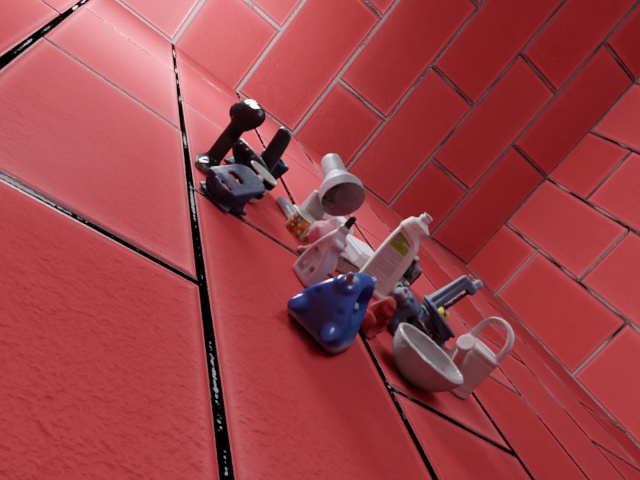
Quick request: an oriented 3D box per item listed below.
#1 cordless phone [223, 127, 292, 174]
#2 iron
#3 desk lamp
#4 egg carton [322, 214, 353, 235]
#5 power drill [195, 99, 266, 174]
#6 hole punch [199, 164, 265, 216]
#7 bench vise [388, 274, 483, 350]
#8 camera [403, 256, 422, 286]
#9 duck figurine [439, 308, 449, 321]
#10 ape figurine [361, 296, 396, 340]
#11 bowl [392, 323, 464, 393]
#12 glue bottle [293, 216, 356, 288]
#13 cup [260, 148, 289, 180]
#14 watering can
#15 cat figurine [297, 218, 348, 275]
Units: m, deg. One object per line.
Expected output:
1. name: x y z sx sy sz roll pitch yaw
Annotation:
1. cordless phone: -0.158 -0.241 1.545 0.147 0.185 0.094 47 14 29
2. iron: 0.049 0.110 1.025 0.118 0.141 0.259 44 13 17
3. desk lamp: 0.005 -0.121 1.540 0.118 0.213 0.202 30 16 -39
4. egg carton: 0.032 -0.051 1.714 0.150 0.069 0.107 43 13 15
5. power drill: -0.208 -0.247 1.363 0.076 0.208 0.229 34 13 -24
6. hole punch: -0.187 -0.116 1.239 0.108 0.091 0.101 46 13 26
7. bench vise: 0.272 0.157 1.336 0.208 0.219 0.121 28 17 -44
8. camera: 0.263 0.076 1.879 0.143 0.100 0.137 43 13 14
9. duck figurine: 0.315 0.221 1.555 0.078 0.086 0.104 37 12 -13
10. ape figurine: 0.123 0.156 1.198 0.078 0.092 0.076 31 15 -37
11. bowl: 0.200 0.248 1.145 0.168 0.074 0.167 38 12 -9
12. glue bottle: 0.017 0.018 1.180 0.037 0.173 0.078 30 16 -40
13. cup: -0.152 -0.197 1.619 0.091 0.095 0.118 41 12 6
14. watering can: 0.353 0.257 1.286 0.100 0.194 0.173 44 13 18
15. cat figurine: 0.012 0.005 1.343 0.128 0.117 0.067 30 15 -38
